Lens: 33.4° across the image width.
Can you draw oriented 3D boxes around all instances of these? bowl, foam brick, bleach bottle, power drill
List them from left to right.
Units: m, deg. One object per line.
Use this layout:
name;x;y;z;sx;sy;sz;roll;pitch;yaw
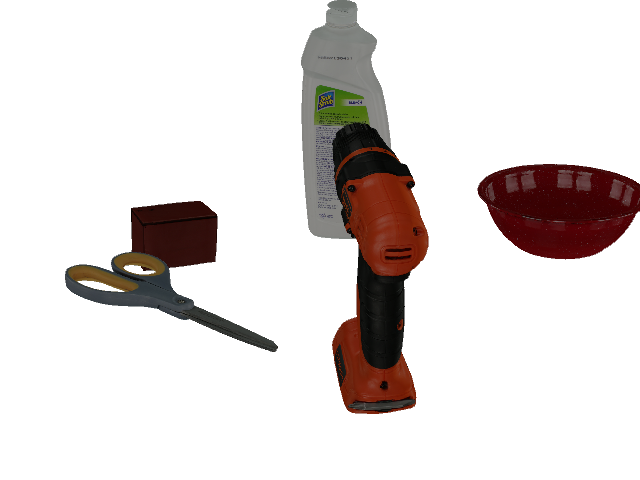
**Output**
foam brick;-0.149;-0.006;1.085;0.078;0.051;0.053;-7;22;-22
bleach bottle;0.031;-0.124;1.112;0.102;0.251;0.068;0;30;1
power drill;0.038;0.021;0.809;0.057;0.188;0.184;-4;30;-4
bowl;0.234;-0.025;1.043;0.162;0.055;0.162;-1;23;0

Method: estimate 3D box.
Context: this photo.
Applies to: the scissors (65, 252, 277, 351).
scissors;-0.114;0.046;0.884;0.202;0.016;0.096;13;24;15
